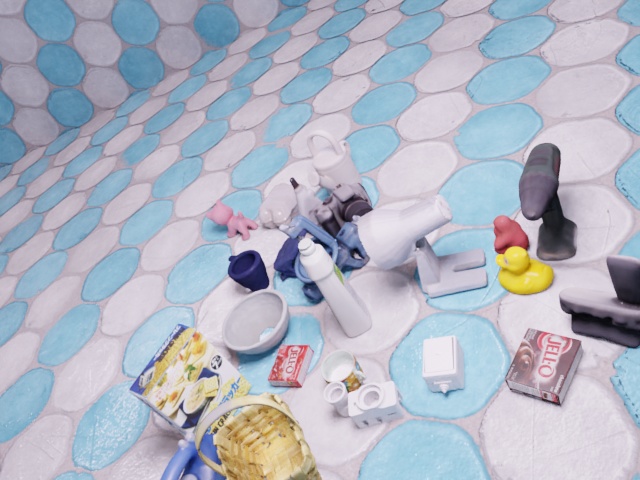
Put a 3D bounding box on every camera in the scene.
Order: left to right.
[{"bbox_3d":[0.070,-0.070,1.414,0.143,0.101,0.136,-35,37,-3],"label":"camera"}]

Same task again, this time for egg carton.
[{"bbox_3d":[-0.102,-0.097,1.592,0.107,0.070,0.150,2,49,37],"label":"egg carton"}]

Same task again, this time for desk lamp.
[{"bbox_3d":[0.204,0.009,1.137,0.202,0.214,0.118,-15,41,22],"label":"desk lamp"}]

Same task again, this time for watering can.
[{"bbox_3d":[0.029,-0.206,1.517,0.100,0.195,0.173,-14,41,23],"label":"watering can"}]

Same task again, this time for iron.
[{"bbox_3d":[-0.238,0.440,1.029,0.118,0.142,0.258,-13,41,24],"label":"iron"}]

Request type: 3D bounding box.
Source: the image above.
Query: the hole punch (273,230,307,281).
[{"bbox_3d":[-0.066,0.033,1.404,0.100,0.091,0.109,-5,45,31],"label":"hole punch"}]

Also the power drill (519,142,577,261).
[{"bbox_3d":[0.422,-0.063,1.066,0.075,0.209,0.230,-6,44,30],"label":"power drill"}]

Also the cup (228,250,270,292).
[{"bbox_3d":[-0.176,0.083,1.422,0.117,0.095,0.092,20,61,46],"label":"cup"}]

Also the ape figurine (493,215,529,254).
[{"bbox_3d":[0.373,-0.015,1.145,0.078,0.092,0.075,-42,38,-12],"label":"ape figurine"}]

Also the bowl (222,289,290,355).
[{"bbox_3d":[-0.132,0.195,1.283,0.167,0.075,0.167,-19,39,17],"label":"bowl"}]

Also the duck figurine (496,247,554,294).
[{"bbox_3d":[0.379,0.049,1.074,0.104,0.086,0.077,3,50,38],"label":"duck figurine"}]

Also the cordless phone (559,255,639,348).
[{"bbox_3d":[0.453,0.075,0.910,0.147,0.186,0.094,7,52,40],"label":"cordless phone"}]

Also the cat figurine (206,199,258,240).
[{"bbox_3d":[-0.256,-0.064,1.624,0.127,0.118,0.067,5,51,39],"label":"cat figurine"}]

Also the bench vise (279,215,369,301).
[{"bbox_3d":[0.003,0.003,1.281,0.121,0.220,0.208,10,54,42],"label":"bench vise"}]

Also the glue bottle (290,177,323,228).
[{"bbox_3d":[-0.032,-0.094,1.452,0.078,0.174,0.037,-42,38,-13],"label":"glue bottle"}]
